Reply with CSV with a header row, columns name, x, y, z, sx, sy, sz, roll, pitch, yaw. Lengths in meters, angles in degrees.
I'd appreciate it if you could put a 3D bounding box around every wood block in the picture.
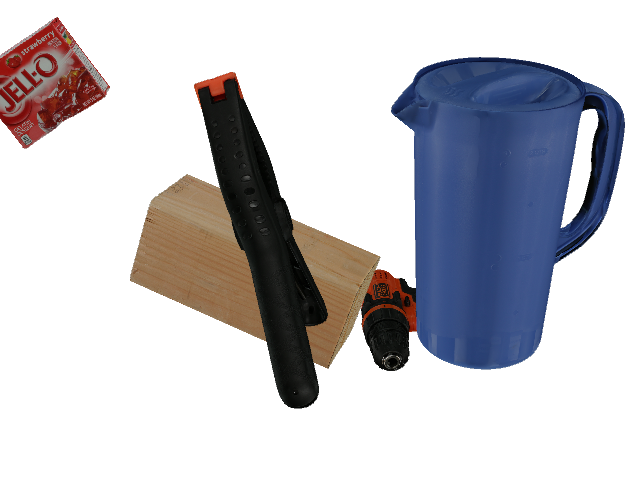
name,x,y,z,sx,sy,sz,roll,pitch,yaw
wood block,-0.062,0.027,1.008,0.206,0.091,0.090,24,26,8

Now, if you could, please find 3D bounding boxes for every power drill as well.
name,x,y,z,sx,sy,sz,roll,pitch,yaw
power drill,0.139,0.084,1.208,0.187,0.057,0.184,-3,27,-1

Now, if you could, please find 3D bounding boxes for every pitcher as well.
name,x,y,z,sx,sy,sz,roll,pitch,yaw
pitcher,0.148,-0.021,0.878,0.149,0.243,0.144,17,32,30

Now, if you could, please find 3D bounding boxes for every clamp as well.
name,x,y,z,sx,sy,sz,roll,pitch,yaw
clamp,-0.036,-0.008,0.714,0.036,0.210,0.164,-17,6,6

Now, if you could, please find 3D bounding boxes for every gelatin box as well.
name,x,y,z,sx,sy,sz,roll,pitch,yaw
gelatin box,-0.233,-0.130,0.888,0.089,0.073,0.030,-30,22,12
